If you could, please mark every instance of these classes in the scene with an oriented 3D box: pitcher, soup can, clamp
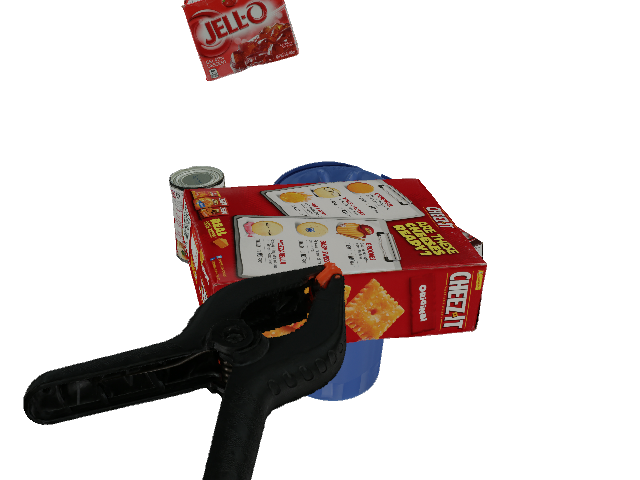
[{"bbox_3d":[0.008,0.053,1.119,0.149,0.243,0.145,-8,35,-14],"label":"pitcher"},{"bbox_3d":[-0.146,-0.031,1.290,0.068,0.102,0.068,-2,27,1],"label":"soup can"},{"bbox_3d":[-0.037,0.065,0.500,0.171,0.039,0.120,-30,51,-34],"label":"clamp"}]

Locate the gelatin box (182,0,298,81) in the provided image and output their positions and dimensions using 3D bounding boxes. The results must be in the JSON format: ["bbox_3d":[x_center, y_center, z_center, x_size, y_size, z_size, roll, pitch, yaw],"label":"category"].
[{"bbox_3d":[-0.072,-0.192,0.964,0.089,0.073,0.030,-15,24,5],"label":"gelatin box"}]

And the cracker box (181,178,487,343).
[{"bbox_3d":[0.003,0.016,0.869,0.213,0.072,0.164,-3,29,-14],"label":"cracker box"}]

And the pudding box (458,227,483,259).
[{"bbox_3d":[0.174,0.016,1.599,0.113,0.039,0.090,-18,27,-20],"label":"pudding box"}]
